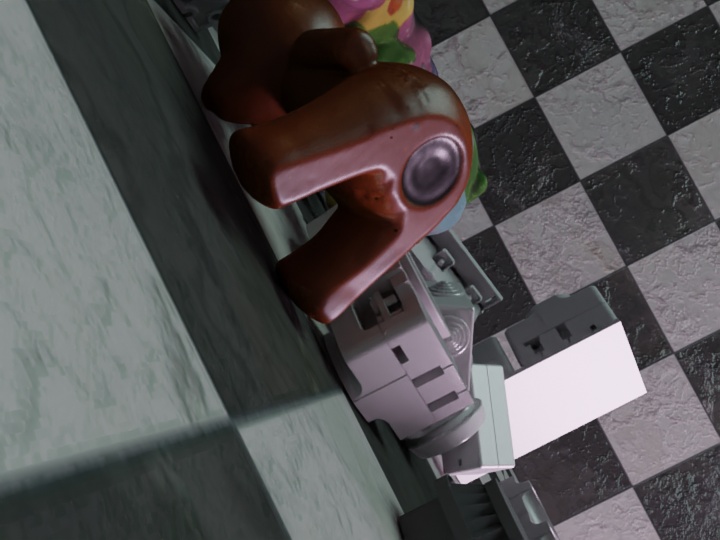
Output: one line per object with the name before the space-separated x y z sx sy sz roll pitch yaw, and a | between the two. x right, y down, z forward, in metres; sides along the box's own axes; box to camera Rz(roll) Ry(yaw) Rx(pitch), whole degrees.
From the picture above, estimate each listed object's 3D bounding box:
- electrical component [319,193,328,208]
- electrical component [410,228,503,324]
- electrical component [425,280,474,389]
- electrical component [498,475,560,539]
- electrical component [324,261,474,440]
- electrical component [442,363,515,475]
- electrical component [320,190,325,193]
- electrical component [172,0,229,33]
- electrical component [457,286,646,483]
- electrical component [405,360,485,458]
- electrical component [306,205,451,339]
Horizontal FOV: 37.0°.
electrical component | -0.020 -0.103 1.088 0.096 0.061 0.061 60 4 -31
electrical component | 0.054 0.001 0.933 0.121 0.079 0.063 52 33 -10
electrical component | 0.053 0.056 0.784 0.099 0.048 0.099 -99 -169 -79
electrical component | 0.113 0.210 0.696 0.105 0.060 0.186 62 4 -2
electrical component | 0.017 0.047 0.591 0.089 0.056 0.050 58 6 -46
electrical component | 0.076 0.119 0.857 0.076 0.047 0.083 6 71 -35
electrical component | -0.021 -0.111 0.903 0.099 0.099 0.064 62 10 -6
electrical component | -0.109 -0.200 0.726 0.066 0.048 0.055 53 18 -68
electrical component | 0.147 0.101 0.958 0.105 0.186 0.060 59 5 -42
electrical component | 0.045 0.084 0.698 0.057 0.058 0.078 59 4 -6
electrical component | 0.005 0.007 0.672 0.108 0.060 0.108 62 4 -7
